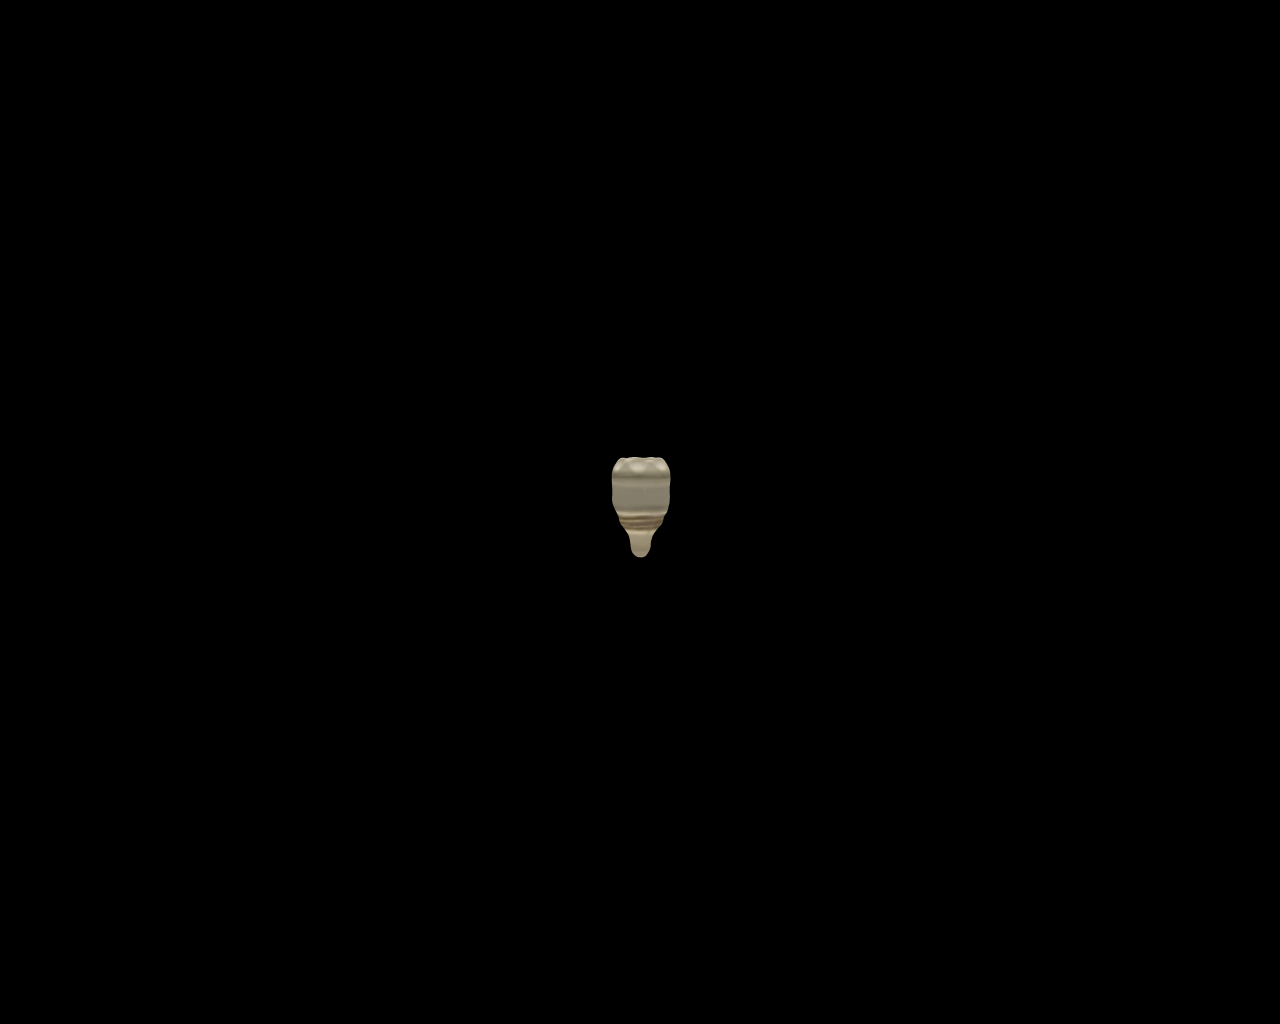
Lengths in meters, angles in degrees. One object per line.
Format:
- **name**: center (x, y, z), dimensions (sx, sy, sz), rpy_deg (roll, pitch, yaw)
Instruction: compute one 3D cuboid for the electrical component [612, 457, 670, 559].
- **electrical component**: center (0.001, -0.003, 0.650), dimensions (0.035, 0.061, 0.035), rpy_deg (0, 4, 0)
